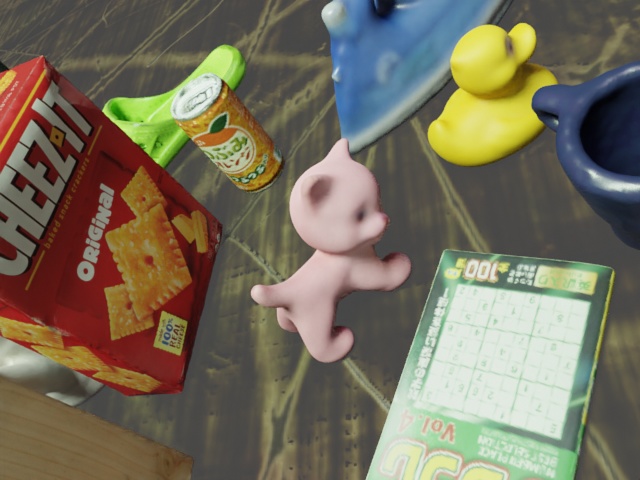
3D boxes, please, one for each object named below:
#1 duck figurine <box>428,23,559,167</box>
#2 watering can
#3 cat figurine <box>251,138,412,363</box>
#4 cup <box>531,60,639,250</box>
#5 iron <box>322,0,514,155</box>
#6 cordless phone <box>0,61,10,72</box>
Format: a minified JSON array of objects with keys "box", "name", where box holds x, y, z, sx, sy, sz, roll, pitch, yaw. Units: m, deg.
[{"box":[0.119,-0.111,0.415,0.104,0.086,0.077,-37,46,3],"name":"duck figurine"},{"box":[-0.250,0.057,0.448,0.101,0.195,0.172,-50,47,-9],"name":"watering can"},{"box":[0.004,0.001,0.383,0.067,0.118,0.128,29,76,42],"name":"cat figurine"},{"box":[0.175,-0.041,0.322,0.092,0.095,0.117,-48,46,-7],"name":"cup"},{"box":[0.067,-0.213,0.485,0.118,0.142,0.258,21,71,41],"name":"iron"},{"box":[-0.379,-0.129,0.674,0.093,0.186,0.148,25,73,42],"name":"cordless phone"}]
